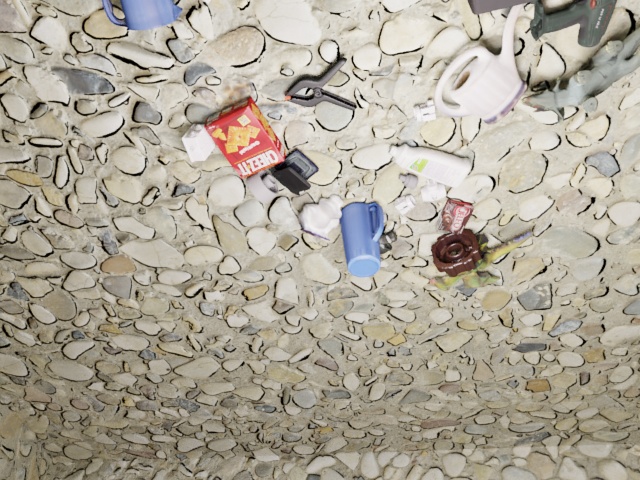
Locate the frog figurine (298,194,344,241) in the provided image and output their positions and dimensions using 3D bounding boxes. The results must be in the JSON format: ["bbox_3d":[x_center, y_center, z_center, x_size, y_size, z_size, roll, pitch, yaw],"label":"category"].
[{"bbox_3d":[0.005,-0.088,1.755,0.137,0.123,0.159,25,90,-7],"label":"frog figurine"}]

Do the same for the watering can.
[{"bbox_3d":[0.477,-0.457,1.409,0.223,0.106,0.341,29,126,-21],"label":"watering can"}]

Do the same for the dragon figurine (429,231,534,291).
[{"bbox_3d":[0.592,0.096,1.885,0.408,0.125,0.238,-19,144,19],"label":"dragon figurine"}]
